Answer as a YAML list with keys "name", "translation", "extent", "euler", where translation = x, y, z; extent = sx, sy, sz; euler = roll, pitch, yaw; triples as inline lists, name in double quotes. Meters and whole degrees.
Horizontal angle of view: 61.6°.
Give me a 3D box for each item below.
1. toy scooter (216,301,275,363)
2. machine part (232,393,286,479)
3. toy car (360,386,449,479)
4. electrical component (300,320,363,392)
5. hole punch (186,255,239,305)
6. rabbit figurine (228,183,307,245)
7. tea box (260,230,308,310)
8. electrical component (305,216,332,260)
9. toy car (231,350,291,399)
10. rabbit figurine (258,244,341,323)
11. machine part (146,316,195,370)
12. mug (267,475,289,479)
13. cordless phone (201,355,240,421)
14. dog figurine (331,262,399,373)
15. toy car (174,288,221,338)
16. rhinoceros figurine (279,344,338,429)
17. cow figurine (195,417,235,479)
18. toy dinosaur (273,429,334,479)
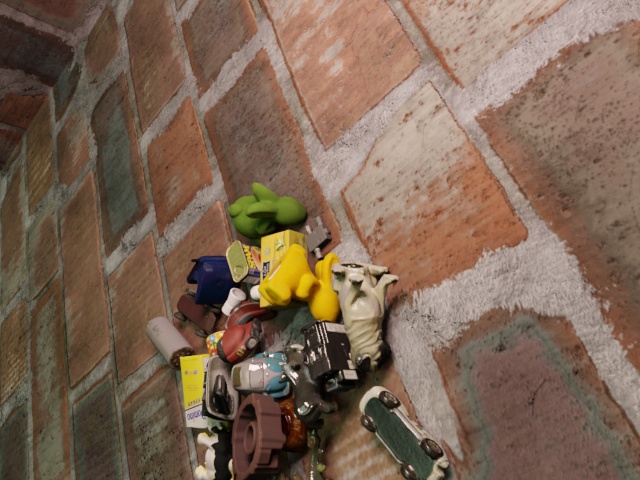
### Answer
- name: "toy scooter"
  translation: [-0.166, 0.201, 1.258]
  extent: [0.135, 0.075, 0.184]
  euler: [-25, 31, 23]
- name: "machine part"
  translation: [-0.130, 0.407, 1.102]
  extent: [0.179, 0.056, 0.179]
  euler: [-40, 43, 51]
- name: "toy car"
  translation: [0.145, 0.346, 0.953]
  extent: [0.073, 0.056, 0.202]
  euler: [-54, 49, 9]
- name: "electrical component"
  translation: [0.029, 0.229, 1.055]
  extent: [0.058, 0.115, 0.134]
  euler: [-36, 54, 34]
- name: "hole punch"
  translation: [-0.266, 0.102, 1.365]
  extent: [0.115, 0.142, 0.092]
  euler: [-56, 44, 35]
- name: "rabbit figurine"
  translation: [-0.119, -0.074, 1.276]
  extent: [0.170, 0.159, 0.121]
  euler: [-6, 64, 27]
- name: "tea box"
  translation: [-0.083, 0.071, 1.239]
  extent: [0.098, 0.068, 0.169]
  euler: [-16, 68, 39]
- name: "electrical component"
  translation: [-0.002, -0.004, 1.215]
  extent: [0.063, 0.021, 0.094]
  euler: [-40, 53, 28]
- name: "toy car"
  translation: [-0.145, 0.304, 1.209]
  extent: [0.162, 0.103, 0.109]
  euler: [-14, 68, 38]
- name: "rabbit figurine"
  translation: [-0.023, 0.101, 1.132]
  extent: [0.162, 0.173, 0.122]
  euler: [-52, 5, -26]
- name: "machine part"
  translation: [-0.417, 0.283, 1.488]
  extent: [0.243, 0.079, 0.079]
  euler: [34, 102, 43]
- name: "mug"
  translation: [-0.127, 0.542, 1.119]
  extent: [0.081, 0.107, 0.109]
  euler: [21, 91, 46]
- name: "cordless phone"
  translation: [-0.228, 0.320, 1.223]
  extent: [0.184, 0.089, 0.147]
  euler: [100, 169, -54]
- name: "dog figurine"
  translation: [0.074, 0.148, 1.058]
  extent: [0.172, 0.121, 0.190]
  euler: [-126, 40, -75]
- name: "toy car"
  translation: [-0.328, 0.197, 1.446]
  extent: [0.202, 0.053, 0.089]
  euler: [19, 81, 48]
- name: "rhinoceros figurine"
  translation: [-0.032, 0.294, 1.093]
  extent: [0.073, 0.112, 0.190]
  euler: [-56, 27, 22]
- name: "cow figurine"
  translation: [-0.235, 0.483, 1.266]
  extent: [0.098, 0.068, 0.167]
  euler: [-4, 79, 37]
- name: "toy dinosaur"
  translation: [-0.018, 0.600, 0.999]
  extent: [0.199, 0.105, 0.471]
  euler: [-7, 72, 42]
